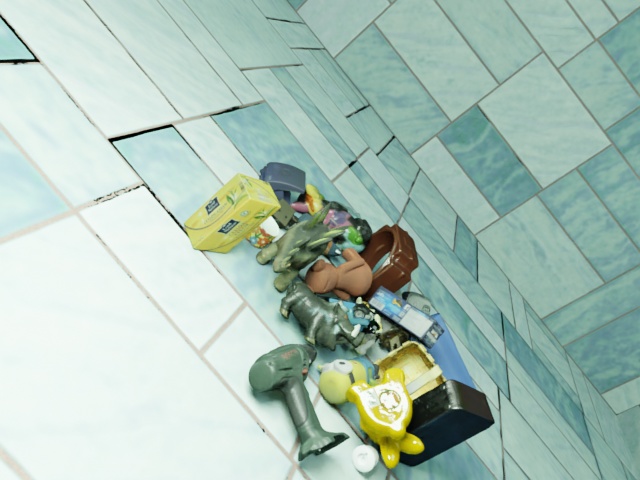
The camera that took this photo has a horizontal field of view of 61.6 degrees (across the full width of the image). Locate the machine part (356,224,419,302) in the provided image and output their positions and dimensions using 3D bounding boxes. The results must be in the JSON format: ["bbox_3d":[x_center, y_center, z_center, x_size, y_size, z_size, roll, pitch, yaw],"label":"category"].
[{"bbox_3d":[0.166,0.064,1.481,0.087,0.201,0.201,38,28,-22],"label":"machine part"}]

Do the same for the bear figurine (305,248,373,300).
[{"bbox_3d":[0.029,0.087,1.323,0.196,0.120,0.132,6,19,-34],"label":"bear figurine"}]

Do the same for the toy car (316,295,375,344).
[{"bbox_3d":[0.037,0.182,1.201,0.162,0.103,0.109,12,-3,7],"label":"toy car"}]

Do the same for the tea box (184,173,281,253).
[{"bbox_3d":[-0.175,-0.049,1.065,0.098,0.169,0.068,10,48,-55],"label":"tea box"}]

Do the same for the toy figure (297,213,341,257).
[{"bbox_3d":[-0.002,-0.006,1.456,0.154,0.058,0.064,48,29,-21],"label":"toy figure"}]

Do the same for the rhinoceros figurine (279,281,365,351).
[{"bbox_3d":[0.003,0.164,1.119,0.190,0.112,0.073,37,-13,10],"label":"rhinoceros figurine"}]

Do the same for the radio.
[{"bbox_3d":[0.236,0.387,1.133,0.131,0.229,0.073,32,30,-30],"label":"radio"}]

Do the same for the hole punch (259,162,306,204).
[{"bbox_3d":[-0.101,-0.157,1.452,0.115,0.092,0.142,36,32,-25],"label":"hole punch"}]

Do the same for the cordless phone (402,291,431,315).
[{"bbox_3d":[0.295,0.253,1.604,0.146,0.089,0.184,26,40,-46],"label":"cordless phone"}]

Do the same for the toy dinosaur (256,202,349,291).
[{"bbox_3d":[-0.042,0.012,1.187,0.105,0.198,0.471,47,23,-6],"label":"toy dinosaur"}]

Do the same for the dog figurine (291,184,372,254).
[{"bbox_3d":[0.026,-0.064,1.516,0.219,0.108,0.192,32,13,-31],"label":"dog figurine"}]

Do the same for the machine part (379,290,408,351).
[{"bbox_3d":[0.190,0.204,1.443,0.079,0.079,0.243,40,28,-27],"label":"machine part"}]

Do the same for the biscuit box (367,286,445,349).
[{"bbox_3d":[0.208,0.187,1.323,0.203,0.059,0.062,31,-11,50],"label":"biscuit box"}]

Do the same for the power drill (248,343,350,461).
[{"bbox_3d":[-0.026,0.284,0.985,0.232,0.086,0.207,20,43,-62],"label":"power drill"}]

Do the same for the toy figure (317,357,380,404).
[{"bbox_3d":[0.067,0.295,1.137,0.180,0.082,0.089,19,48,-57],"label":"toy figure"}]

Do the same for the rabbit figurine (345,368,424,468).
[{"bbox_3d":[0.135,0.355,1.060,0.162,0.122,0.173,55,-23,30],"label":"rabbit figurine"}]

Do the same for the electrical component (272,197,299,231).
[{"bbox_3d":[-0.099,-0.067,1.386,0.102,0.045,0.078,39,55,-22],"label":"electrical component"}]

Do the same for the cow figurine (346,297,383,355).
[{"bbox_3d":[0.105,0.194,1.320,0.068,0.098,0.167,37,22,-23],"label":"cow figurine"}]
